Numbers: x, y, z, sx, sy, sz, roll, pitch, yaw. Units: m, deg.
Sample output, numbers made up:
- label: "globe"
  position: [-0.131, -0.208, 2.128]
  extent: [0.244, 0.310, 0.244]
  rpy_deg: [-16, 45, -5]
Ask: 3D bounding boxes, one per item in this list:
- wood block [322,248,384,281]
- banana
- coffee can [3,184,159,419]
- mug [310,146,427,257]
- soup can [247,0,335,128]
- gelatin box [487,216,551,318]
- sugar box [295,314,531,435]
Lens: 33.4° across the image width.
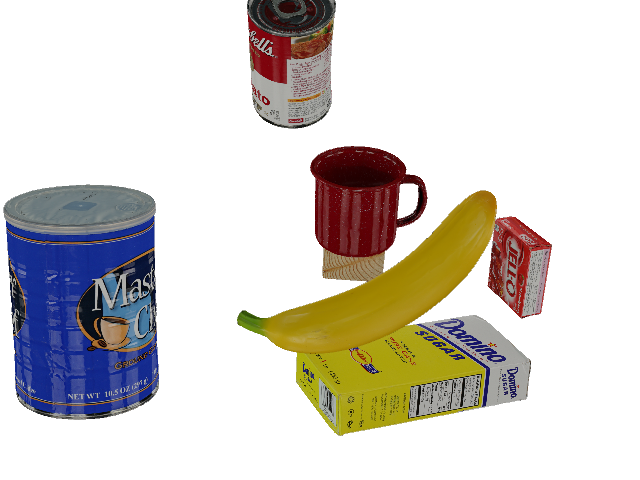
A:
- label: "wood block"
  position: [0.055, -0.023, 1.643]
  extent: [0.091, 0.090, 0.206]
  rpy_deg: [4, 25, 2]
- label: "banana"
  position: [0.045, 0.027, 0.702]
  extent: [0.197, 0.070, 0.037]
  rpy_deg: [-25, -34, -12]
- label: "coffee can"
  position: [-0.167, 0.041, 0.756]
  extent: [0.103, 0.140, 0.103]
  rpy_deg: [1, 18, -1]
- label: "mug"
  position: [0.048, -0.037, 1.053]
  extent: [0.117, 0.081, 0.093]
  rpy_deg: [-4, 31, -9]
- label: "soup can"
  position: [-0.023, -0.148, 0.851]
  extent: [0.068, 0.068, 0.102]
  rpy_deg: [0, -38, -1]
- label: "gelatin box"
  position: [0.216, 0.028, 1.169]
  extent: [0.030, 0.089, 0.073]
  rpy_deg: [-10, 30, -20]
- label: "sugar box"
  position: [0.077, 0.109, 0.898]
  extent: [0.176, 0.048, 0.093]
  rpy_deg: [-10, 26, -20]
